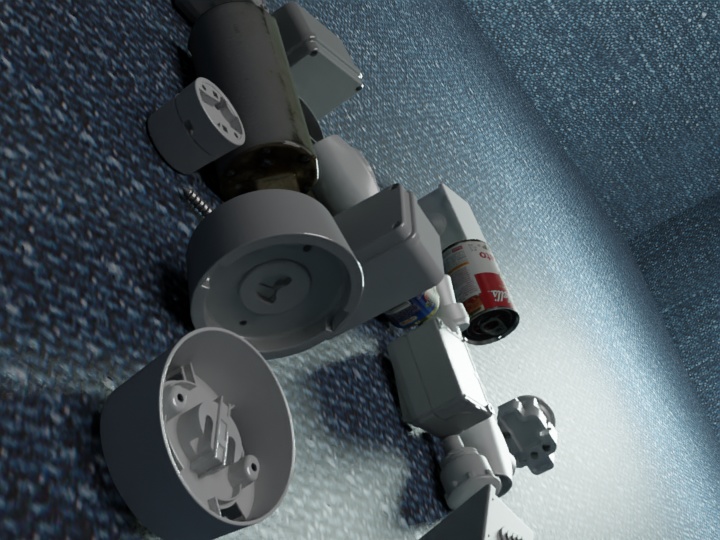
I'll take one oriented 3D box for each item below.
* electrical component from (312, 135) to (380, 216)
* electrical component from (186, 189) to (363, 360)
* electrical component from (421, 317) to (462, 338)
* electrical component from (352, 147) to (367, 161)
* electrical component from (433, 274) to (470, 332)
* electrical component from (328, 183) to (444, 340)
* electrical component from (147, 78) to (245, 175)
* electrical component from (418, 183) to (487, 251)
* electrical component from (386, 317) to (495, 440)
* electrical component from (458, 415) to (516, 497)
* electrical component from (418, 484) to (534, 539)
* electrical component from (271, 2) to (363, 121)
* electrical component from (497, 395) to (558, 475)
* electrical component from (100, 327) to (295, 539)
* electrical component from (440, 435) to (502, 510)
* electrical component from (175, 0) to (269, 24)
[{"bbox_3d":[-0.021,-0.068,0.955,0.077,0.044,0.079,56,-26,9],"label":"electrical component"},{"bbox_3d":[-0.058,-0.002,0.677,0.108,0.108,0.060,42,19,-44],"label":"electrical component"},{"bbox_3d":[0.075,0.076,1.008,0.045,0.045,0.055,50,19,-28],"label":"electrical component"},{"bbox_3d":[-0.010,-0.093,1.051,0.048,0.048,0.062,63,12,10],"label":"electrical component"},{"bbox_3d":[0.081,0.039,1.084,0.045,0.045,0.055,19,44,-64],"label":"electrical component"},{"bbox_3d":[0.002,-0.008,0.830,0.057,0.113,0.078,54,18,-27],"label":"electrical component"},{"bbox_3d":[-0.117,-0.100,0.762,0.055,0.047,0.055,51,20,-26],"label":"electrical component"},{"bbox_3d":[0.110,-0.045,1.289,0.100,0.048,0.099,28,36,-59],"label":"electrical component"},{"bbox_3d":[0.063,0.090,0.927,0.062,0.061,0.096,36,29,-52],"label":"electrical component"},{"bbox_3d":[0.115,0.171,0.967,0.079,0.043,0.077,44,23,-41],"label":"electrical component"},{"bbox_3d":[0.068,0.201,0.704,0.048,0.100,0.099,45,19,-5],"label":"electrical component"},{"bbox_3d":[-0.056,-0.193,1.024,0.113,0.078,0.057,23,37,-62],"label":"electrical component"},{"bbox_3d":[0.173,0.165,1.116,0.078,0.058,0.057,56,21,-10],"label":"electrical component"},{"bbox_3d":[-0.080,0.085,0.539,0.099,0.064,0.099,51,20,-26],"label":"electrical component"},{"bbox_3d":[0.086,0.167,0.898,0.048,0.048,0.062,41,19,-46],"label":"electrical component"},{"bbox_3d":[-0.126,-0.255,0.960,0.061,0.061,0.096,46,22,-38],"label":"electrical component"}]
